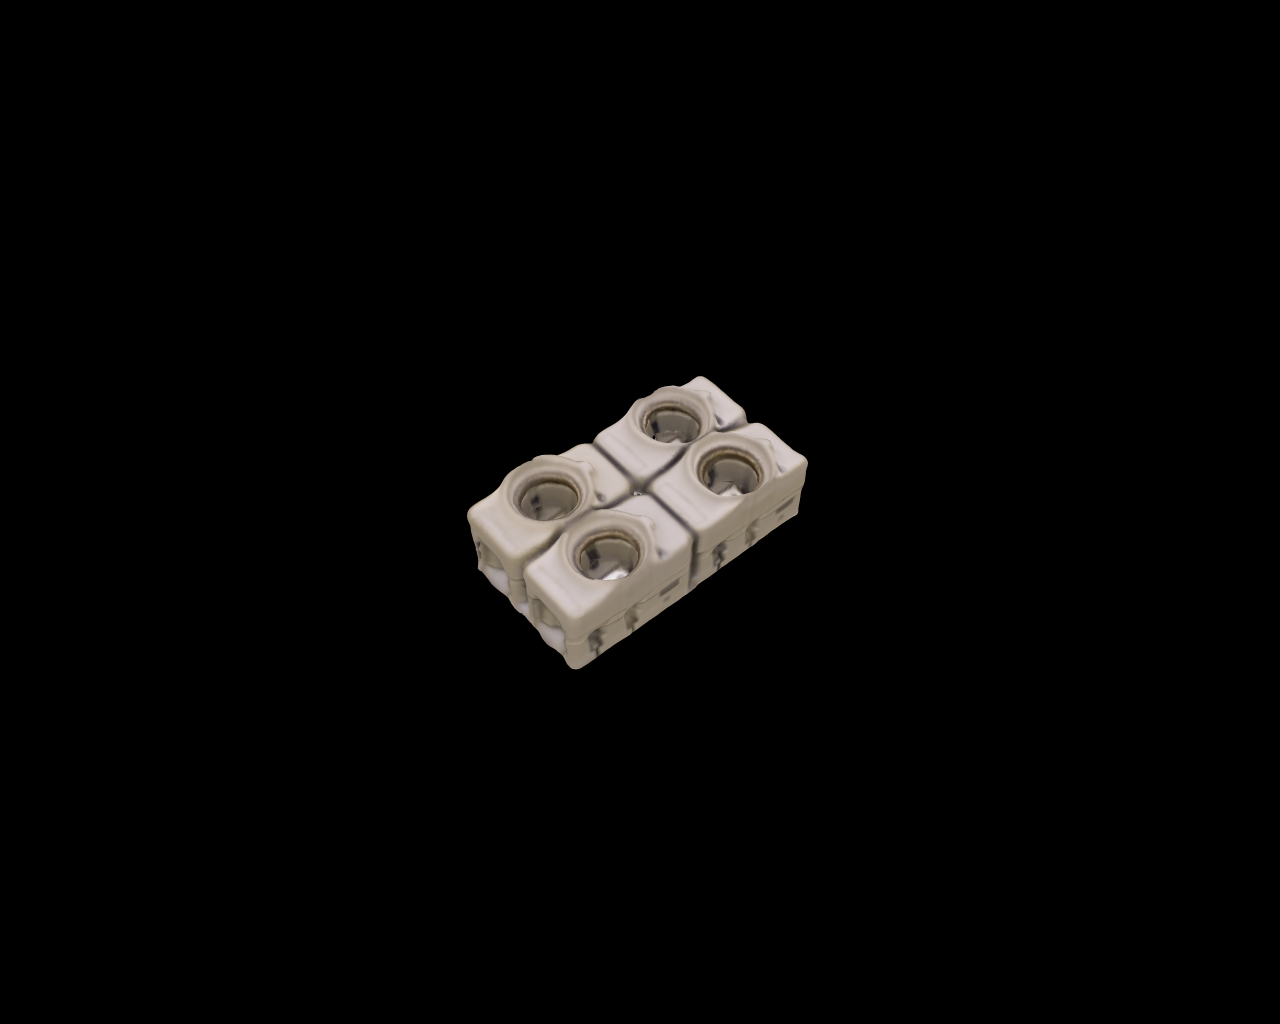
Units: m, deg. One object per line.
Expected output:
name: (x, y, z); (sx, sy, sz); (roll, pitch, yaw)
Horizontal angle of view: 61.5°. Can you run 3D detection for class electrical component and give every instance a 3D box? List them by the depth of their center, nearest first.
electrical component: (0.001, -0.003, 0.650); (0.186, 0.060, 0.105); (-33, 58, -24)
